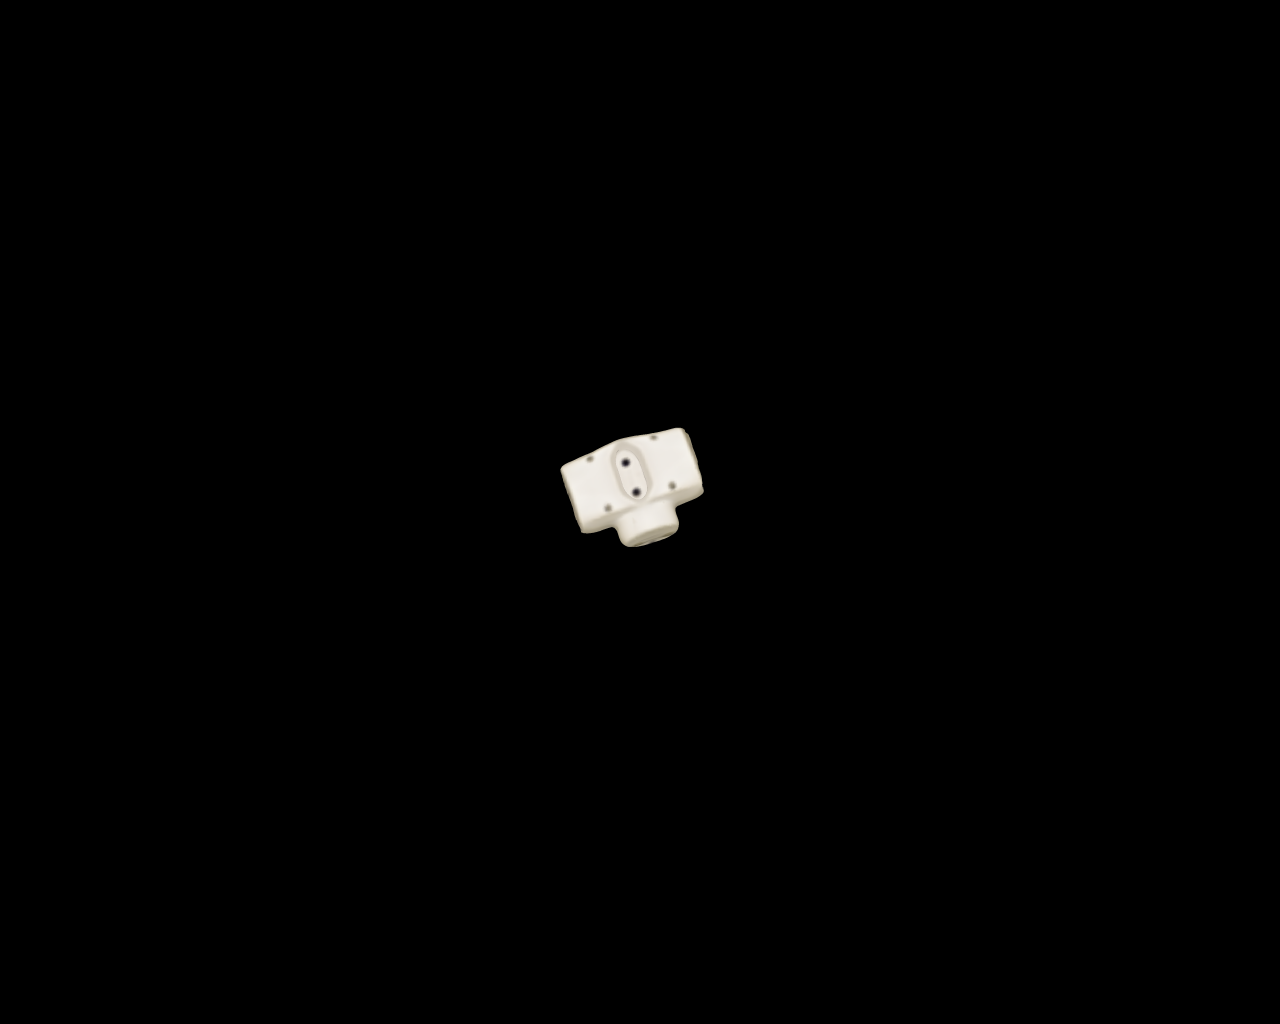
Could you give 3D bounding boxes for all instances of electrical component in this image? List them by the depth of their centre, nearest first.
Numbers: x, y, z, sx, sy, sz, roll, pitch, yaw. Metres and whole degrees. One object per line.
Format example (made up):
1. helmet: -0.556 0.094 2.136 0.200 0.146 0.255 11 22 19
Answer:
1. electrical component: 0.001 -0.003 0.650 0.077 0.079 0.043 -18 -11 -4
